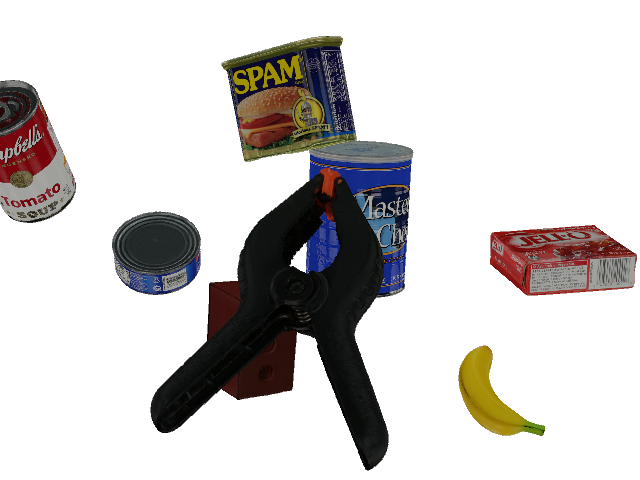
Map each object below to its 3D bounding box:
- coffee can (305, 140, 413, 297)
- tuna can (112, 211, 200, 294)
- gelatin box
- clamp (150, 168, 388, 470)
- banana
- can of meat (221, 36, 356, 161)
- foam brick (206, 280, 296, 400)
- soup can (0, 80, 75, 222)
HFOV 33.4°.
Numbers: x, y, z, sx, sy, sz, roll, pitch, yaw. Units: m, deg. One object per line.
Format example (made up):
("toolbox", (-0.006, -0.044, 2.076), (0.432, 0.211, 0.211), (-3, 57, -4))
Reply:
("coffee can", (0.037, -0.024, 1.066), (0.103, 0.140, 0.103), (2, 13, -1))
("tuna can", (-0.160, 0.013, 1.048), (0.086, 0.034, 0.086), (2, 44, -2))
("gelatin box", (0.182, 0.013, 0.809), (0.089, 0.030, 0.073), (-3, 19, -11))
("clamp", (-0.003, 0.040, 0.559), (0.120, 0.171, 0.039), (18, -27, 12))
("banana", (0.200, 0.181, 1.280), (0.069, 0.037, 0.198), (9, 23, -15))
("can of meat", (-0.025, -0.114, 0.872), (0.102, 0.084, 0.057), (-8, 4, 34))
("foam brick", (-0.053, 0.073, 0.813), (0.052, 0.078, 0.051), (-5, 15, -35))
("soup can", (-0.251, -0.072, 0.887), (0.068, 0.068, 0.102), (0, -42, 11))
